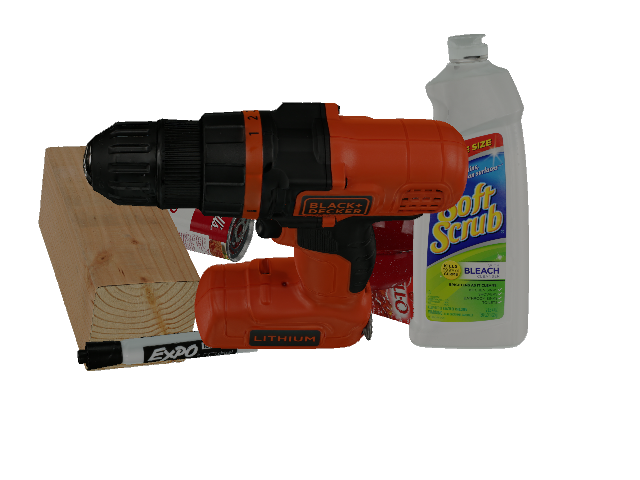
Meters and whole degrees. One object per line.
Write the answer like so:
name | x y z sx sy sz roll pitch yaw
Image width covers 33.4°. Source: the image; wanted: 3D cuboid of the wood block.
wood block | -0.182 0.009 0.941 0.090 0.091 0.206 -3 37 -26

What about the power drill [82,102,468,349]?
power drill | -0.028 -0.002 0.571 0.184 0.057 0.188 1 -28 -7

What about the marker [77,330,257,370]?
marker | -0.102 0.072 0.718 0.121 0.020 0.020 -5 1 -18

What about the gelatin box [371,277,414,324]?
gelatin box | 0.099 0.059 1.351 0.073 0.089 0.030 15 33 33

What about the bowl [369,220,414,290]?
bowl | 0.044 0.011 1.095 0.162 0.055 0.162 2 17 -1

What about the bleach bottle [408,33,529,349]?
bleach bottle | 0.117 -0.039 0.869 0.103 0.251 0.068 -1 15 16

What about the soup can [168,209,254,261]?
soup can | -0.137 -0.020 1.249 0.102 0.068 0.068 14 4 18
